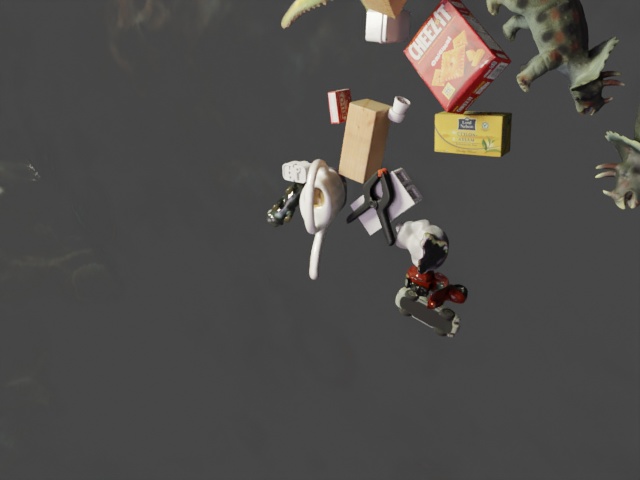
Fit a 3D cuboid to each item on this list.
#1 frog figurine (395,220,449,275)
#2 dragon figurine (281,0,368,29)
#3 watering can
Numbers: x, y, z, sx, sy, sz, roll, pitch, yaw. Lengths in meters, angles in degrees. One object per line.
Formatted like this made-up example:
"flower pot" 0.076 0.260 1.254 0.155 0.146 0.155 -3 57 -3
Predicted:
"frog figurine" 0.277 0.008 1.422 0.162 0.123 0.135 -130 24 -64
"dragon figurine" 0.069 -0.659 1.321 0.244 0.124 0.402 43 131 8
"watering can" 0.005 -0.077 1.521 0.104 0.228 0.342 7 113 19
